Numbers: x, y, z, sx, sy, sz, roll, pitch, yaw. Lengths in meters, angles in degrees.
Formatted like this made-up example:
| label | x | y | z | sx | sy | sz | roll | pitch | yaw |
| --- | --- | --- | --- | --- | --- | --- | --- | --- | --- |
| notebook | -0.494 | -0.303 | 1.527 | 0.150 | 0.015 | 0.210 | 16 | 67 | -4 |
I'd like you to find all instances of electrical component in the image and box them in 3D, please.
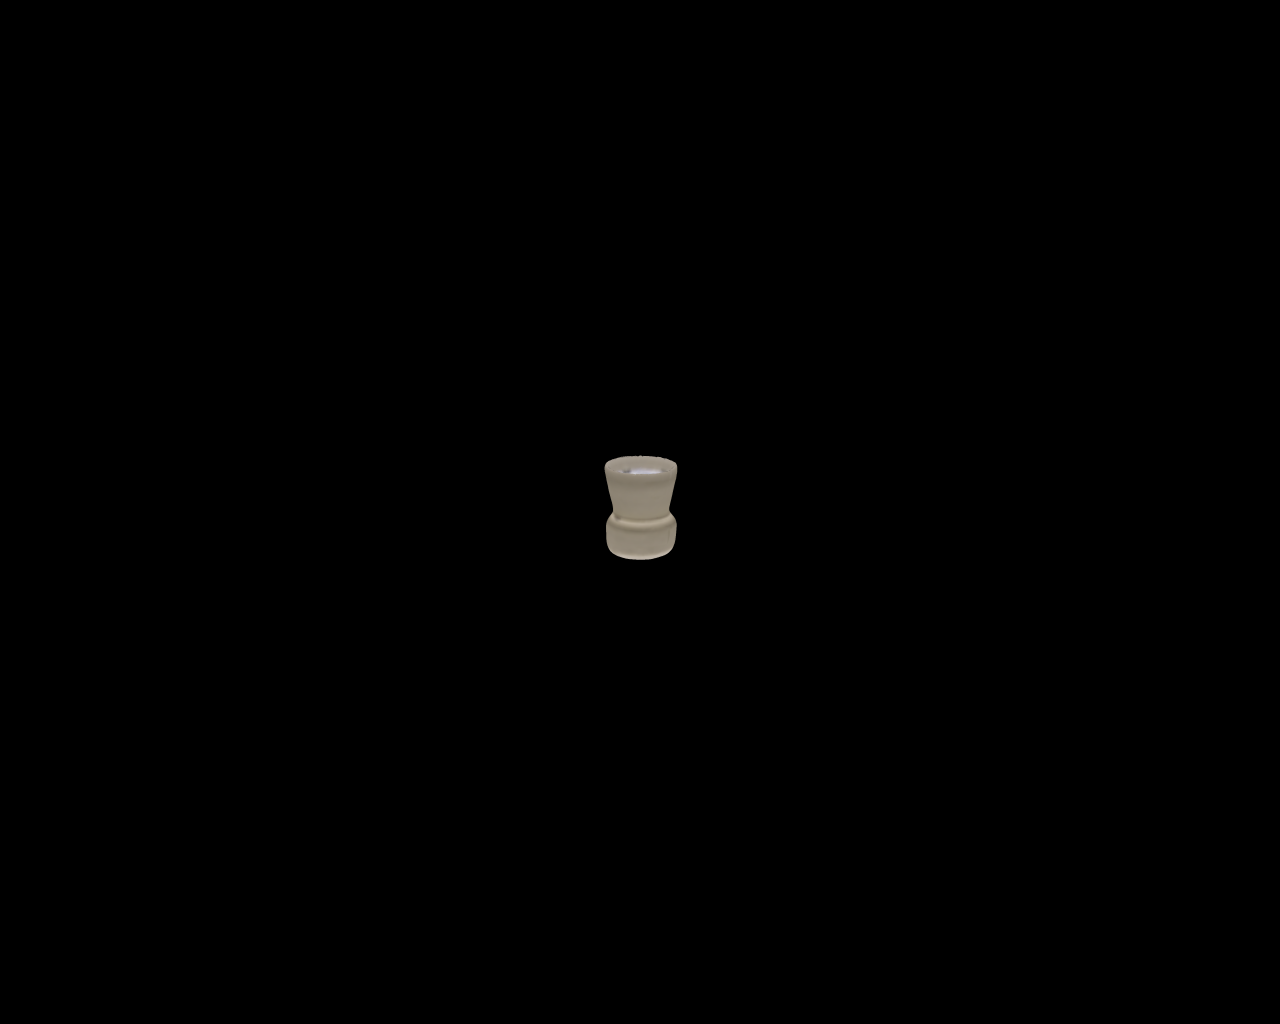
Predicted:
| label | x | y | z | sx | sy | sz | roll | pitch | yaw |
| --- | --- | --- | --- | --- | --- | --- | --- | --- | --- |
| electrical component | 0.001 | -0.003 | 0.650 | 0.045 | 0.055 | 0.045 | 0 | 17 | 0 |
